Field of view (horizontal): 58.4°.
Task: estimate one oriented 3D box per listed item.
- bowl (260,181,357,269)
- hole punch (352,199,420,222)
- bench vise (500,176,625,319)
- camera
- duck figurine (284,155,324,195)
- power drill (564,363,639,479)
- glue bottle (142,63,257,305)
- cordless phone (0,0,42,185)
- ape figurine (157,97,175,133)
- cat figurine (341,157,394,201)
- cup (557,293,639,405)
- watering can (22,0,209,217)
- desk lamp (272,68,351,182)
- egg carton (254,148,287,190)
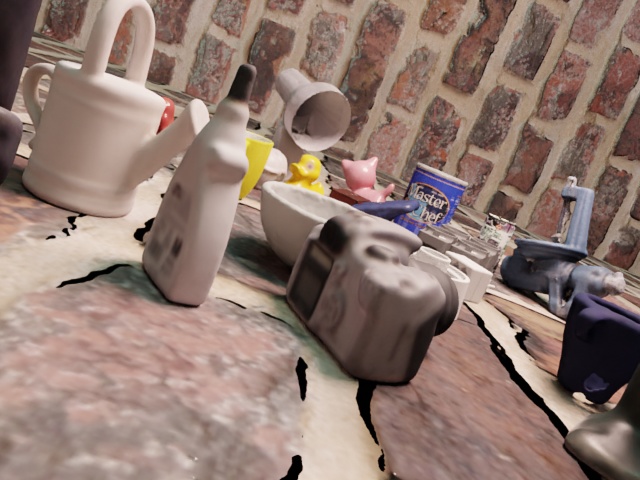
[{"bbox_3d":[0.006,0.002,0.606,0.167,0.075,0.167,21,12,-5],"label":"bowl"},{"bbox_3d":[0.095,-0.036,0.892,0.101,0.091,0.109,25,12,12],"label":"hole punch"},{"bbox_3d":[0.431,0.014,0.968,0.206,0.220,0.122,31,15,36],"label":"bench vise"},{"bbox_3d":[0.062,0.041,0.476,0.137,0.101,0.142,15,14,-31],"label":"camera"},{"bbox_3d":[-0.024,-0.103,0.981,0.077,0.086,0.105,30,14,32],"label":"duck figurine"},{"bbox_3d":[0.267,0.079,0.421,0.075,0.208,0.230,30,14,31],"label":"power drill"},{"bbox_3d":[-0.080,-0.044,0.417,0.037,0.173,0.077,13,15,-38],"label":"glue bottle"},{"bbox_3d":[-0.268,-0.119,0.375,0.148,0.185,0.093,12,15,-39],"label":"cordless phone"},{"bbox_3d":[-0.250,-0.174,0.872,0.077,0.092,0.076,26,13,18],"label":"ape figurine"},{"bbox_3d":[0.092,-0.108,1.135,0.127,0.118,0.067,31,15,35],"label":"cat figurine"},{"bbox_3d":[0.269,0.111,0.560,0.118,0.095,0.091,12,16,-41],"label":"cup"},{"bbox_3d":[-0.187,-0.125,0.528,0.173,0.194,0.100,19,13,-16],"label":"watering can"},{"bbox_3d":[-0.056,-0.209,1.079,0.118,0.213,0.202,12,16,-40],"label":"desk lamp"},{"bbox_3d":[-0.131,-0.142,0.998,0.150,0.069,0.107,24,12,6],"label":"egg carton"}]
